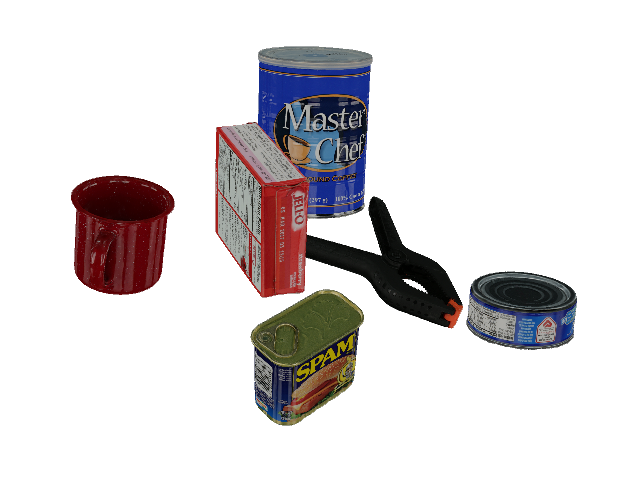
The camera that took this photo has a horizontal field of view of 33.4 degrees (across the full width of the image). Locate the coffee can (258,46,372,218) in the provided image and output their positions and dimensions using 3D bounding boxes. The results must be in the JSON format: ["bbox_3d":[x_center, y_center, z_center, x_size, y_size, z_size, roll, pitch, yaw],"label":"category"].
[{"bbox_3d":[-0.007,-0.101,0.976,0.103,0.140,0.103,2,17,-1],"label":"coffee can"}]

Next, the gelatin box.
[{"bbox_3d":[-0.035,-0.019,0.630,0.030,0.073,0.089,-10,31,-22],"label":"gelatin box"}]

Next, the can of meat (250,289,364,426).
[{"bbox_3d":[-0.012,0.106,0.953,0.101,0.084,0.058,-29,49,-32],"label":"can of meat"}]

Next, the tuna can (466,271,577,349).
[{"bbox_3d":[0.161,0.054,0.854,0.086,0.034,0.086,2,19,-1],"label":"tuna can"}]

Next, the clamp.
[{"bbox_3d":[0.072,0.031,1.232,0.164,0.036,0.210,-18,50,-38],"label":"clamp"}]

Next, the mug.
[{"bbox_3d":[-0.186,0.002,0.975,0.093,0.081,0.117,10,28,1],"label":"mug"}]
